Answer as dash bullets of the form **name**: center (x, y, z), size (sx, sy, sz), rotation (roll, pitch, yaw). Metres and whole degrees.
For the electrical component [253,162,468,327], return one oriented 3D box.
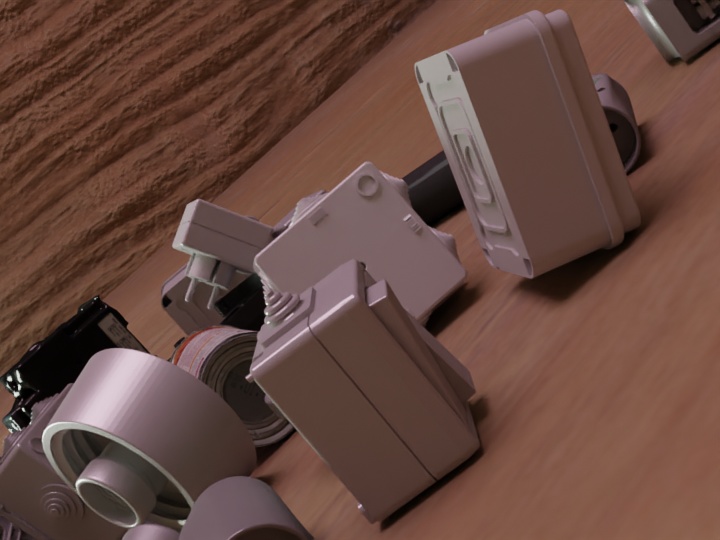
- **electrical component**: center (0.000, 0.000, 0.592), size (0.100, 0.099, 0.048), rotation (-41, -2, -4)

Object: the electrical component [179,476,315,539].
- **electrical component**: center (-0.057, 0.124, 0.427), size (0.079, 0.044, 0.077), rotation (-42, 11, -9)

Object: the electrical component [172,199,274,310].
- **electrical component**: center (-0.115, -0.008, 0.852), size (0.076, 0.066, 0.047), rotation (-71, 17, -8)

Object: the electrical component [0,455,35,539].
- **electrical component**: center (-0.219, 0.170, 0.656), size (0.064, 0.099, 0.099), rotation (-44, 10, 9)

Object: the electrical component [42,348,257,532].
- **electrical component**: center (-0.117, 0.100, 0.570), size (0.108, 0.108, 0.060), rotation (-28, 23, 48)

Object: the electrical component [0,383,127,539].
- **electrical component**: center (-0.172, 0.126, 0.667), size (0.048, 0.100, 0.099), rotation (-50, 7, 21)

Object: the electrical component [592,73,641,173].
- **electrical component**: center (0.119, -0.070, 0.609), size (0.079, 0.043, 0.077), rotation (-36, 12, 21)

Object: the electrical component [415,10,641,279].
- **electrical component**: center (0.078, -0.060, 0.510), size (0.057, 0.113, 0.078), rotation (-23, 9, -8)

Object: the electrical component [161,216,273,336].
- **electrical component**: center (-0.117, 0.014, 0.976), size (0.113, 0.078, 0.057), rotation (-40, 14, 2)

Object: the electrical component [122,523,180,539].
- **electrical component**: center (-0.098, 0.147, 0.476), size (0.045, 0.045, 0.055), rotation (-33, 13, 33)

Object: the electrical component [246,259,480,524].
- **electrical component**: center (0.001, 0.040, 0.433), size (0.061, 0.096, 0.061), rotation (-37, 12, 8)

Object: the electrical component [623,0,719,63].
- **electrical component**: center (0.180, -0.212, 0.686), size (0.062, 0.150, 0.089), rotation (-35, 12, 20)

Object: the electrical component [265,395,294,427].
- **electrical component**: center (-0.017, 0.066, 0.518), size (0.040, 0.046, 0.040), rotation (-38, 11, 9)

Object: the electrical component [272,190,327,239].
- **electrical component**: center (-0.038, -0.021, 0.881), size (0.047, 0.065, 0.077), rotation (-45, 12, -21)
